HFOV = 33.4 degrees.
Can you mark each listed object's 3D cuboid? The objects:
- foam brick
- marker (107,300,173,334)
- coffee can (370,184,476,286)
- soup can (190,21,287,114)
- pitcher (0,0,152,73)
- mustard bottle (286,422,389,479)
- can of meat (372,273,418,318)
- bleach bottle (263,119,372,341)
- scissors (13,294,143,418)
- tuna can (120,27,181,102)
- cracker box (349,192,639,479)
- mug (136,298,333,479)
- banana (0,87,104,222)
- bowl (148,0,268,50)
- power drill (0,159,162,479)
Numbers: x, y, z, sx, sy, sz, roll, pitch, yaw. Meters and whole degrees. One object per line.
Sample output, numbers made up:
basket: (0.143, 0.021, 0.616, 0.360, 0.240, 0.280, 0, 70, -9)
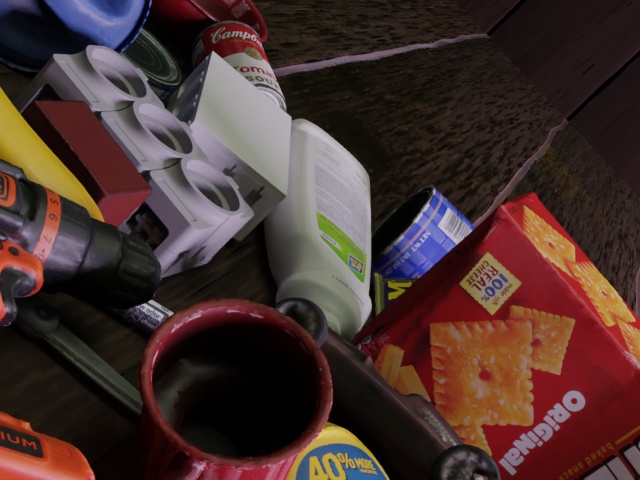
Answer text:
foam brick: (-0.151, -0.040, 0.647, 0.078, 0.053, 0.051, 52, 22, 11)
marker: (-0.129, 0.026, 0.620, 0.121, 0.020, 0.020, 36, 23, -26)
coffee can: (0.113, 0.035, 0.945, 0.140, 0.103, 0.102, 43, 21, -9)
soup can: (-0.074, -0.140, 0.955, 0.068, 0.069, 0.102, 28, 28, -39)
pitcher: (-0.206, -0.245, 0.796, 0.144, 0.149, 0.243, 26, 25, -32)
mustard bottle: (0.012, 0.162, 0.587, 0.096, 0.058, 0.192, 9, 41, -44)
can of meat: (0.082, 0.073, 0.812, 0.084, 0.057, 0.102, 1, 39, 1)
bleach bottle: (-0.006, 0.001, 0.841, 0.102, 0.068, 0.250, 37, 25, -20)
scissors: (-0.154, 0.025, 0.571, 0.201, 0.016, 0.096, 36, 29, -25)
tuna can: (-0.153, -0.143, 0.855, 0.086, 0.034, 0.086, 39, 22, -19)
cracker box: (0.135, 0.103, 0.677, 0.214, 0.164, 0.072, 53, 30, 12)
mug: (-0.052, 0.097, 0.525, 0.093, 0.082, 0.117, 26, 49, 5)
banana: (-0.186, -0.083, 0.590, 0.069, 0.037, 0.198, -15, 71, -49)
bowl: (-0.127, -0.233, 1.036, 0.162, 0.055, 0.162, 39, 22, -19)
power drill: (-0.145, 0.041, 0.482, 0.184, 0.057, 0.188, 23, 33, -34)
